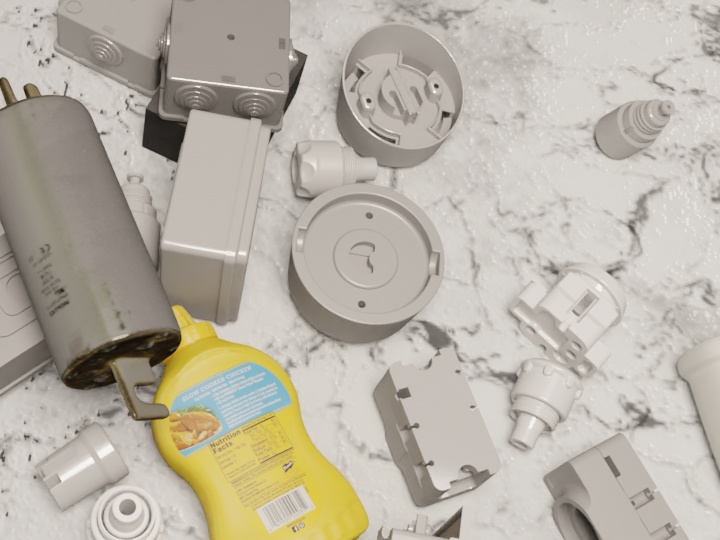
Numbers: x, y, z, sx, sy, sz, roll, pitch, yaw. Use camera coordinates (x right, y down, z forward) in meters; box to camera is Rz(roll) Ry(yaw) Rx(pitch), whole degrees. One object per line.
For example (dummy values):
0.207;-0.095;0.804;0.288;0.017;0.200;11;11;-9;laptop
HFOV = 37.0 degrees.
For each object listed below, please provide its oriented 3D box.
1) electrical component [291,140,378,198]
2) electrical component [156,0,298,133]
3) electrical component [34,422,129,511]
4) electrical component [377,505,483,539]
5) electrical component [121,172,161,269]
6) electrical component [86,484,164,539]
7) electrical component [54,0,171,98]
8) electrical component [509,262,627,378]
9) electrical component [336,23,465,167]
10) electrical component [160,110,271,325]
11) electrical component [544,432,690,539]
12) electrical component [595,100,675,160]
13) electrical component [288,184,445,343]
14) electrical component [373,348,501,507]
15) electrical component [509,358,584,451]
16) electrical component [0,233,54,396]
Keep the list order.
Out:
-0.019;-0.076;0.806;0.062;0.043;0.043;-2;65;-16;electrical component
-0.094;-0.151;0.761;0.100;0.048;0.099;5;64;-12;electrical component
-0.175;0.124;0.675;0.046;0.040;0.040;-32;76;-20;electrical component
0.032;0.192;0.646;0.063;0.121;0.078;12;63;-5;electrical component
-0.160;-0.031;0.752;0.040;0.040;0.078;4;64;-12;electrical component
-0.143;0.152;0.656;0.048;0.062;0.048;5;64;-11;electrical component
-0.174;-0.193;0.821;0.100;0.048;0.099;26;62;0;electrical component
0.158;0.031;0.791;0.078;0.058;0.057;43;66;9;electrical component
0.030;-0.132;0.833;0.099;0.064;0.099;6;64;-11;electrical component
-0.100;-0.034;0.729;0.056;0.108;0.108;10;63;-6;electrical component
0.171;0.167;0.732;0.056;0.050;0.089;-23;73;-22;electrical component
0.225;-0.118;0.871;0.040;0.078;0.040;6;74;-22;electrical component
0.000;0.000;0.764;0.108;0.060;0.108;5;64;-11;electrical component
0.050;0.108;0.728;0.050;0.055;0.089;-14;69;-20;electrical component
0.126;0.097;0.760;0.048;0.048;0.062;29;69;1;electrical component
-0.219;0.022;0.702;0.113;0.057;0.078;-36;78;-26;electrical component
